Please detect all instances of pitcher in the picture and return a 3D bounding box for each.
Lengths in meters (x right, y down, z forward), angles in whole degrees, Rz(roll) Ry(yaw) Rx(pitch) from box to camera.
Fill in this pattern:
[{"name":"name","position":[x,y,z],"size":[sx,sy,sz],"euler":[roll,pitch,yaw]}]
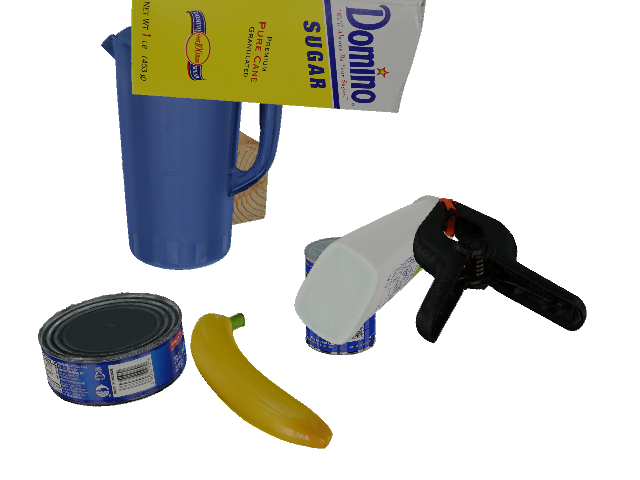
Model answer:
[{"name":"pitcher","position":[-0.133,-0.096,1.087],"size":[0.144,0.243,0.149],"euler":[-11,27,-29]}]

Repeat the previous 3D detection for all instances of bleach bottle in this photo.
[{"name":"bleach bottle","position":[0.074,0.015,1.077],"size":[0.068,0.103,0.250],"euler":[38,30,15]}]

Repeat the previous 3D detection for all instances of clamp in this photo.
[{"name":"clamp","position":[0.125,0.020,0.796],"size":[0.120,0.039,0.171],"euler":[5,33,-4]}]

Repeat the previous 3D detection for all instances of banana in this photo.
[{"name":"banana","position":[-0.060,0.104,0.851],"size":[0.069,0.037,0.198],"euler":[-8,30,-23]}]

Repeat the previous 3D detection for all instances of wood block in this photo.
[{"name":"wood block","position":[-0.154,-0.095,1.271],"size":[0.090,0.090,0.206],"euler":[-12,29,-32]}]

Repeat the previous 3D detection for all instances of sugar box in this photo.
[{"name":"sugar box","position":[-0.029,-0.130,0.670],"size":[0.176,0.048,0.093],"euler":[4,-40,-6]}]

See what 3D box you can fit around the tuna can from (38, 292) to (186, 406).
[{"name":"tuna can","position":[-0.124,0.065,0.645],"size":[0.086,0.034,0.086],"euler":[-4,23,2]}]

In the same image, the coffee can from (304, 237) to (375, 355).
[{"name":"coffee can","position":[0.029,0.078,1.521],"size":[0.103,0.140,0.103],"euler":[0,21,0]}]
